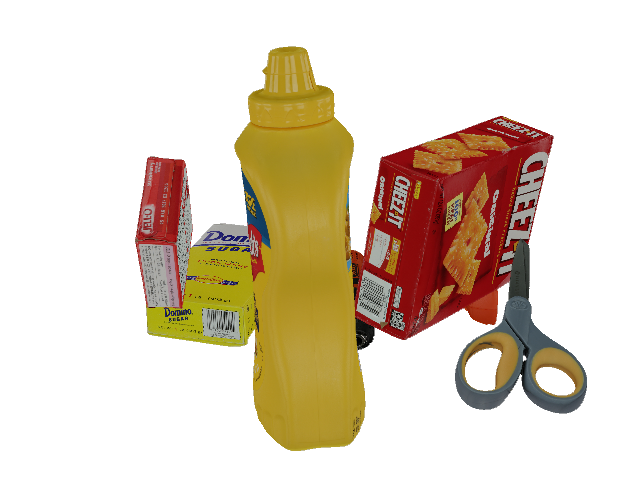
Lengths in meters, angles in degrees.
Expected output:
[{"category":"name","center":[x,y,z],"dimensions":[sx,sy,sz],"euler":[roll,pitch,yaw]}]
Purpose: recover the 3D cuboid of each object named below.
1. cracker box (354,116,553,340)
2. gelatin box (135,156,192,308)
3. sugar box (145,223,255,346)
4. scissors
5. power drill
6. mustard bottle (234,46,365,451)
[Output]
[{"category":"cracker box","center":[0.131,-0.016,1.018],"dimensions":[0.072,0.164,0.213],"euler":[26,31,32]},{"category":"gelatin box","center":[-0.111,-0.004,0.763],"dimensions":[0.030,0.073,0.089],"euler":[2,-35,-1]},{"category":"sugar box","center":[-0.087,0.036,1.000],"dimensions":[0.093,0.048,0.176],"euler":[7,26,12]},{"category":"scissors","center":[0.159,0.061,0.769],"dimensions":[0.096,0.016,0.201],"euler":[18,37,21]},{"category":"power drill","center":[0.104,0.064,1.219],"dimensions":[0.187,0.057,0.184],"euler":[-1,28,-1]},{"category":"mustard bottle","center":[-0.010,0.000,0.531],"dimensions":[0.058,0.192,0.096],"euler":[-4,20,-4]}]
